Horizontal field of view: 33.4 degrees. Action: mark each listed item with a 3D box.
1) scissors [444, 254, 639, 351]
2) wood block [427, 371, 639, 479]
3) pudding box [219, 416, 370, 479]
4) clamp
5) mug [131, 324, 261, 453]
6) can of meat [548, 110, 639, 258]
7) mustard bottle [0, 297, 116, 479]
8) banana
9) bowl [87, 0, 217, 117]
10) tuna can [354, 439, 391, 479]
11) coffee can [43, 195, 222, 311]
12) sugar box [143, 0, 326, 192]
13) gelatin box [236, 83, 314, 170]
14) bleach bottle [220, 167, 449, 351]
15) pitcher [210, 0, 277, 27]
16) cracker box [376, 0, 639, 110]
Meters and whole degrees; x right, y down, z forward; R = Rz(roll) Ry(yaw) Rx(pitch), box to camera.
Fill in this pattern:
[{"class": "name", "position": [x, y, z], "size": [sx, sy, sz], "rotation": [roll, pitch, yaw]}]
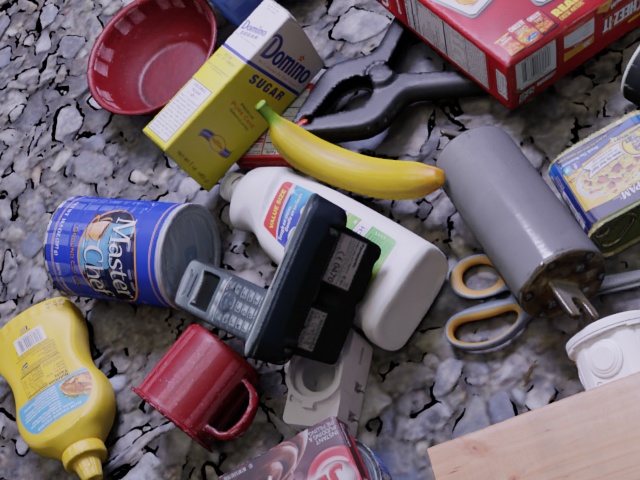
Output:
[{"class": "scissors", "position": [0.194, 0.030, 0.901], "size": [0.202, 0.016, 0.096], "rotation": [-26, 56, 12]}, {"class": "wood block", "position": [0.197, 0.171, 0.785], "size": [0.206, 0.090, 0.090], "rotation": [-23, 58, 13]}, {"class": "pudding box", "position": [-0.014, 0.208, 0.855], "size": [0.113, 0.039, 0.090], "rotation": [-31, 57, 9]}, {"class": "clamp", "position": [0.062, -0.162, 1.039], "size": [0.210, 0.036, 0.165], "rotation": [-26, 54, 1]}, {"class": "mug", "position": [-0.100, 0.133, 0.945], "size": [0.117, 0.093, 0.081], "rotation": [28, 74, 43]}, {"class": "can of meat", "position": [0.252, -0.048, 0.889], "size": [0.102, 0.057, 0.084], "rotation": [-30, 55, 10]}, {"class": "mustard bottle", "position": [-0.248, 0.152, 1.026], "size": [0.096, 0.058, 0.192], "rotation": [-32, 56, 1]}, {"class": "banana", "position": [0.026, -0.069, 0.969], "size": [0.198, 0.069, 0.037], "rotation": [22, 74, 24]}, {"class": "bowl", "position": [-0.172, -0.193, 1.163], "size": [0.162, 0.055, 0.162], "rotation": [-11, 61, 20]}, {"class": "tuna can", "position": [0.016, 0.208, 0.887], "size": [0.086, 0.033, 0.086], "rotation": [-11, 62, 20]}, {"class": "coffee can", "position": [-0.182, 0.011, 1.038], "size": [0.140, 0.102, 0.102], "rotation": [5, 68, 27]}, {"class": "sugar box", "position": [-0.079, -0.139, 1.032], "size": [0.176, 0.093, 0.048], "rotation": [-46, 57, -1]}, {"class": "gelatin box", "position": [-0.043, -0.114, 1.079], "size": [0.073, 0.030, 0.089], "rotation": [2, 67, 25]}, {"class": "bleach bottle", "position": [-0.006, 0.001, 0.985], "size": [0.251, 0.068, 0.102], "rotation": [29, 83, 37]}, {"class": "pitcher", "position": [-0.039, -0.351, 1.137], "size": [0.243, 0.145, 0.149], "rotation": [-41, 29, 5]}, {"class": "cracker box", "position": [0.169, -0.236, 0.995], "size": [0.164, 0.072, 0.214], "rotation": [-35, 55, -12]}]
